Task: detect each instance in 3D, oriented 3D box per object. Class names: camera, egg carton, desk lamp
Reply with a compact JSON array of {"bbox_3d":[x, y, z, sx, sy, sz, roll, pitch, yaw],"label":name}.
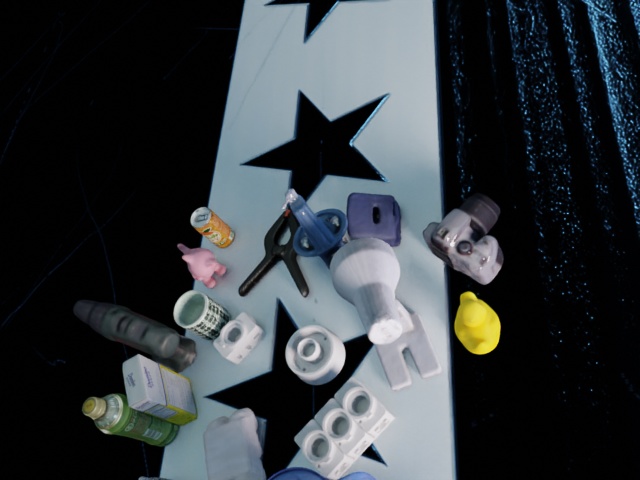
[{"bbox_3d":[0.278,-0.016,1.049,0.142,0.101,0.137,36,82,35],"label":"camera"},{"bbox_3d":[-0.154,0.390,1.041,0.107,0.070,0.150,-24,56,11],"label":"egg carton"},{"bbox_3d":[0.111,0.124,0.978,0.118,0.214,0.203,-27,55,9],"label":"desk lamp"}]

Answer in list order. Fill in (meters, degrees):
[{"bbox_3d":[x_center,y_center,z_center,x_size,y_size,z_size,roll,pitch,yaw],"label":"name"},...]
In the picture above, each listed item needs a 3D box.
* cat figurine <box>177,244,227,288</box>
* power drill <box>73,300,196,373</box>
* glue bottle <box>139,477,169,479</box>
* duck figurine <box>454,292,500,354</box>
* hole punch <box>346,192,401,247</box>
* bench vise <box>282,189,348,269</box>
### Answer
[{"bbox_3d":[-0.265,0.047,1.252,0.127,0.118,0.067,35,81,35],"label":"cat figurine"},{"bbox_3d":[-0.356,0.195,1.156,0.228,0.209,0.076,11,68,29],"label":"power drill"},{"bbox_3d":[-0.290,0.443,1.009,0.077,0.174,0.037,15,70,30],"label":"glue bottle"},{"bbox_3d":[0.264,0.138,0.979,0.077,0.086,0.104,-17,57,16],"label":"duck figurine"},{"bbox_3d":[0.109,-0.043,1.147,0.101,0.091,0.108,-10,60,20],"label":"hole punch"},{"bbox_3d":[0.018,-0.005,1.088,0.206,0.220,0.121,36,81,35],"label":"bench vise"}]
